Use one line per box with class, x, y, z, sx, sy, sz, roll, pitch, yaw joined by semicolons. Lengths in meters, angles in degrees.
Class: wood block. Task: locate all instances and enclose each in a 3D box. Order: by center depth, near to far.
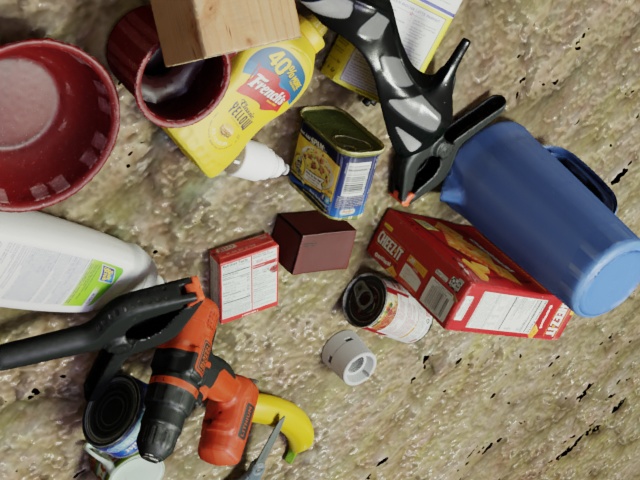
wood block;-0.092;-0.251;0.848;0.090;0.091;0.206;-18;102;-27

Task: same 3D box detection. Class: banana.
banana;-0.058;0.227;1.326;0.069;0.037;0.197;-46;137;-2

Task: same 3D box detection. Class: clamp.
clamp;-0.201;0.099;1.067;0.210;0.036;0.164;-26;152;8
clamp;0.144;-0.115;1.232;0.120;0.039;0.172;11;119;-36

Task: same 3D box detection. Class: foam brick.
foam brick;-0.008;0.001;1.189;0.078;0.051;0.053;-5;122;-36

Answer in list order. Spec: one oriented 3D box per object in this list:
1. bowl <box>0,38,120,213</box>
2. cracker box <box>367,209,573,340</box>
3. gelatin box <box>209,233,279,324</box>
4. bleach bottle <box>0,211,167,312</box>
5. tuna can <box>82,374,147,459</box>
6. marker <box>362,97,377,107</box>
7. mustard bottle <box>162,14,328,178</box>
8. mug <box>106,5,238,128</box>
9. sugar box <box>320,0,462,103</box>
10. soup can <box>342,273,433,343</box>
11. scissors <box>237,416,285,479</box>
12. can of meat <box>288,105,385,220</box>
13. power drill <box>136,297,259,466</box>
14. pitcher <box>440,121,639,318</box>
bowl;-0.256;-0.106;0.913;0.161;0.055;0.162;-20;131;-26
cracker box;0.187;0.042;1.289;0.213;0.164;0.072;9;117;-41
gelatin box;-0.084;0.042;1.176;0.073;0.030;0.089;-18;131;-25
bleach bottle;-0.250;0.030;1.015;0.250;0.068;0.103;20;115;-48
tuna can;-0.213;0.187;1.140;0.086;0.086;0.033;-49;135;2
marker;0.088;-0.191;1.146;0.121;0.020;0.020;-48;137;2
mustard bottle;-0.064;-0.153;1.027;0.191;0.058;0.096;-43;139;-5
mug;-0.128;-0.163;0.951;0.117;0.082;0.093;-28;134;-19
sugar box;0.082;-0.228;1.084;0.093;0.048;0.176;20;105;-29
soup can;0.085;0.085;1.311;0.102;0.069;0.068;22;105;-46
scissors;-0.097;0.295;1.338;0.096;0.016;0.202;-13;138;-23
can of meat;0.014;-0.080;1.111;0.057;0.102;0.084;-8;127;-33
power drill;-0.130;0.177;1.154;0.187;0.057;0.184;67;35;-55
pitcher;0.271;-0.027;1.245;0.149;0.243;0.144;-49;140;10
